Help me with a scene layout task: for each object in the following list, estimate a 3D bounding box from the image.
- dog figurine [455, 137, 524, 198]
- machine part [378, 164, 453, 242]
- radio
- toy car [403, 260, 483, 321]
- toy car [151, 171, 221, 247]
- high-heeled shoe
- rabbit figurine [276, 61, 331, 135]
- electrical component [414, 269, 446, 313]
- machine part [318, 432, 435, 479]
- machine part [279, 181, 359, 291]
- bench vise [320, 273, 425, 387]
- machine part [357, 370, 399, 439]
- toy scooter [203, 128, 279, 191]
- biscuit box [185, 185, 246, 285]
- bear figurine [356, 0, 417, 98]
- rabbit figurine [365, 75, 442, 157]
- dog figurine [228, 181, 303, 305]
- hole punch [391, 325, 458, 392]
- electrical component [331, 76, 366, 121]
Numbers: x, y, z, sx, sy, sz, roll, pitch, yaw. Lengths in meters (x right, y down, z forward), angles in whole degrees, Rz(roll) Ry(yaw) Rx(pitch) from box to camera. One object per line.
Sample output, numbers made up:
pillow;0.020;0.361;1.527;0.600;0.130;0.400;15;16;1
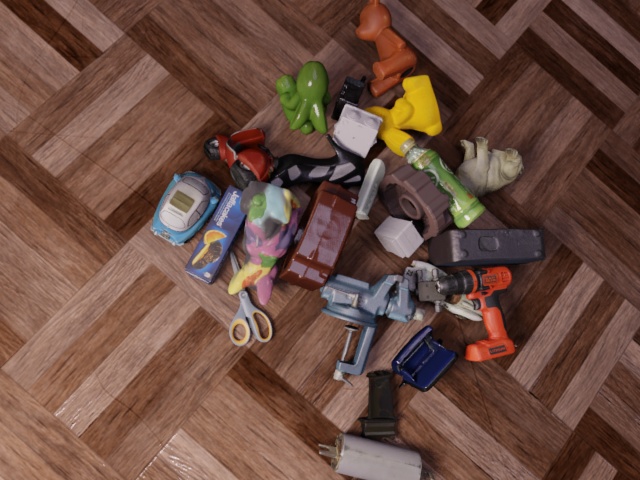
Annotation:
dog figurine;0.370;-0.119;1.230;0.172;0.121;0.190;18;91;-3
machine part;0.202;-0.079;1.147;0.056;0.179;0.179;-38;88;-18
radio;0.364;0.017;1.173;0.230;0.131;0.073;-2;82;-10
toy car;0.275;0.112;1.178;0.202;0.056;0.073;26;76;-5
toy car;-0.277;-0.072;1.094;0.109;0.103;0.161;33;73;-2
high-heeled shoe;-0.024;-0.125;1.181;0.249;0.086;0.145;-33;118;3
rabbit figurine;-0.032;-0.305;1.147;0.121;0.170;0.159;3;78;-9
electrical component;0.231;0.108;1.135;0.063;0.021;0.094;-4;85;-5
machine part;0.113;0.442;1.076;0.243;0.079;0.079;15;77;-7
machine part;-0.002;-0.003;1.077;0.087;0.201;0.201;25;76;-7
bench vise;0.093;0.176;1.102;0.224;0.129;0.240;17;87;-11
machine part;0.122;0.342;1.117;0.084;0.039;0.139;4;80;-4
toy scooter;-0.149;-0.182;1.140;0.135;0.075;0.184;-32;56;-26
biscuit box;-0.206;-0.011;1.115;0.063;0.059;0.202;26;75;-4
bear figurine;0.133;-0.452;1.233;0.132;0.120;0.196;-33;85;-11
rabbit figurine;0.181;-0.272;1.224;0.173;0.122;0.162;-13;91;2
dog figurine;-0.115;0.011;1.058;0.109;0.191;0.219;15;80;9
hole punch;0.202;0.238;1.109;0.092;0.116;0.142;45;77;-6
electrical component;0.069;-0.329;1.216;0.048;0.075;0.119;20;64;-7
